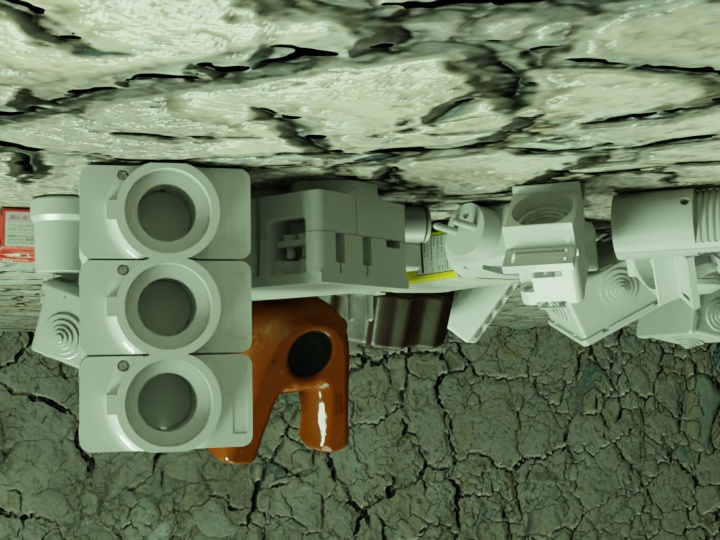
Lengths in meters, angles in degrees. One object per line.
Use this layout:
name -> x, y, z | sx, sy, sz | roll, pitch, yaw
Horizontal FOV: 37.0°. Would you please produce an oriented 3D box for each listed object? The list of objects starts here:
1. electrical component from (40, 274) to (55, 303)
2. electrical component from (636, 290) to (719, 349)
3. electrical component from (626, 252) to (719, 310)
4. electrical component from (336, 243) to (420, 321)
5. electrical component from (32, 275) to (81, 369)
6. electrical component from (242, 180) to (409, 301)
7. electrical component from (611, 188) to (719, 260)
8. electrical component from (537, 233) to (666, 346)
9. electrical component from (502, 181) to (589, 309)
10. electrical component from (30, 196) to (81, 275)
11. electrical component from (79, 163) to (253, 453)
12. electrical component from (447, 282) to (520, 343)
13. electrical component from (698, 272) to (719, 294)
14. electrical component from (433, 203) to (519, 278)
electrical component -> -0.244, 0.008, 0.960 | 0.080, 0.051, 0.080 | -1, 175, 0
electrical component -> 0.315, 0.025, 1.027 | 0.048, 0.099, 0.100 | 14, 170, -17
electrical component -> 0.221, -0.013, 0.742 | 0.064, 0.042, 0.081 | -20, -149, -6
electrical component -> 0.000, 0.000, 0.793 | 0.083, 0.075, 0.047 | 3, 173, -42
electrical component -> -0.157, 0.038, 0.713 | 0.100, 0.048, 0.100 | 20, -168, 10
electrical component -> -0.056, -0.016, 0.682 | 0.150, 0.061, 0.089 | -5, 173, 36
electrical component -> 0.206, -0.030, 0.689 | 0.081, 0.043, 0.043 | -4, 174, 24
electrical component -> 0.196, 0.012, 0.873 | 0.100, 0.048, 0.099 | -28, -168, -4
electrical component -> 0.116, -0.015, 0.658 | 0.042, 0.063, 0.081 | -4, -145, 22
electrical component -> -0.187, -0.021, 0.678 | 0.040, 0.046, 0.040 | -1, 175, 0
electrical component -> -0.107, 0.021, 0.588 | 0.089, 0.150, 0.062 | 0, 176, -15
electrical component -> 0.107, 0.019, 1.090 | 0.076, 0.083, 0.047 | 37, -174, 16
electrical component -> 0.279, -0.004, 0.949 | 0.080, 0.051, 0.080 | -1, 175, 0
electrical component -> 0.087, -0.024, 0.738 | 0.079, 0.043, 0.077 | 14, 164, -36
